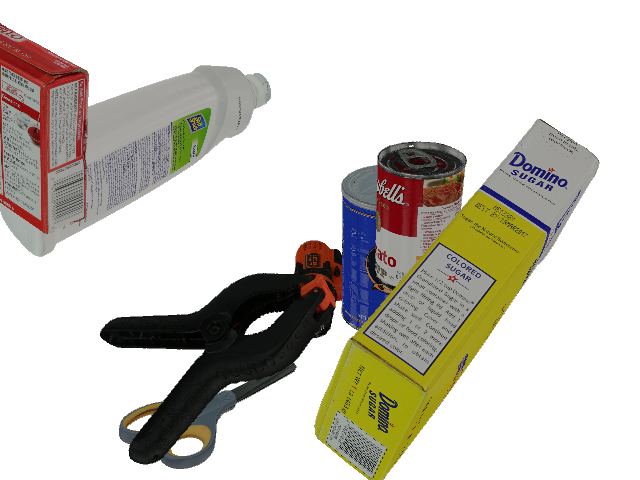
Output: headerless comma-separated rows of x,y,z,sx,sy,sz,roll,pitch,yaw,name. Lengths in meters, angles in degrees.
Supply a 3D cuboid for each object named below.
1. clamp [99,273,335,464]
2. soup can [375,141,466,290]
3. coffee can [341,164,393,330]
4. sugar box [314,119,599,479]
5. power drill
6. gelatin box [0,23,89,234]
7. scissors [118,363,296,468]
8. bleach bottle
-0.069,0.079,0.725,0.171,0.120,0.039,-22,-35,10,clamp
0.077,-0.018,0.831,0.068,0.102,0.068,0,27,0,soup can
0.071,0.009,1.039,0.103,0.140,0.103,0,27,0,coffee can
0.068,0.027,0.515,0.048,0.093,0.176,36,55,14,sugar box
0.059,0.051,1.233,0.187,0.057,0.184,-2,28,1,power drill
-0.154,-0.059,0.553,0.073,0.089,0.030,30,38,29,gelatin box
-0.086,0.162,0.993,0.201,0.016,0.096,-11,33,-30,scissors
-0.147,-0.082,0.903,0.250,0.103,0.068,-29,60,-33,bleach bottle
